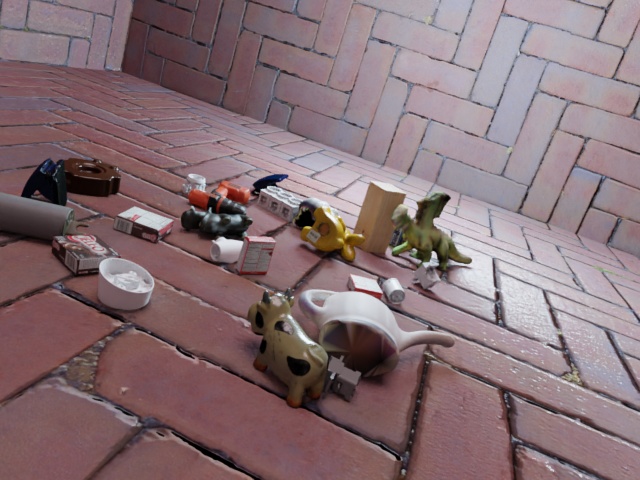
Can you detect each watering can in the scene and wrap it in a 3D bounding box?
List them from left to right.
[{"bbox_3d":[0.119,0.184,1.021,0.348,0.102,0.227,19,18,0],"label":"watering can"}]

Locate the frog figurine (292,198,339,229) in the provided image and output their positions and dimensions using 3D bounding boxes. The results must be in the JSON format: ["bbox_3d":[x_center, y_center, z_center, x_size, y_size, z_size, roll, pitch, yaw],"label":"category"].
[{"bbox_3d":[0.005,-0.083,1.641,0.137,0.121,0.161,7,21,37],"label":"frog figurine"}]

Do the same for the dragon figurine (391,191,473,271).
[{"bbox_3d":[0.371,-0.034,1.652,0.410,0.240,0.123,2,18,-34],"label":"dragon figurine"}]
